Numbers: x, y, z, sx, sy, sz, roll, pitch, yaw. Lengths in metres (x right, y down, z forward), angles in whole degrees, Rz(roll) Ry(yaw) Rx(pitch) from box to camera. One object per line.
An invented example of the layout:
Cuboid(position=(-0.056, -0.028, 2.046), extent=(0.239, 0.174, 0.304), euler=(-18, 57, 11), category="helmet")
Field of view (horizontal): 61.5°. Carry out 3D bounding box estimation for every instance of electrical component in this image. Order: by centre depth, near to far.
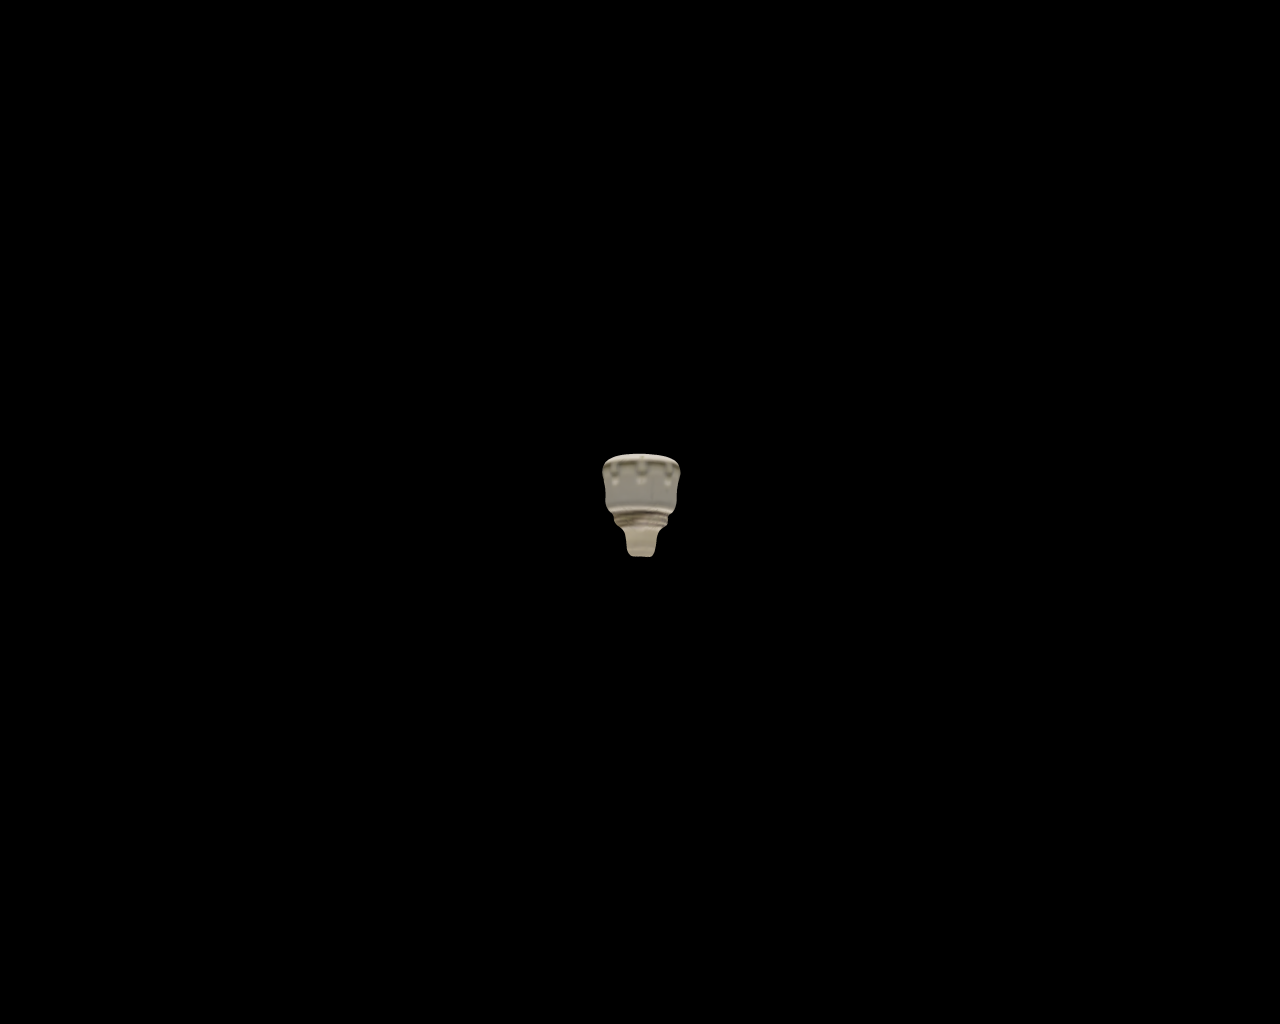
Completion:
Cuboid(position=(0.001, -0.003, 0.650), extent=(0.048, 0.062, 0.048), euler=(0, -7, 0), category="electrical component")
